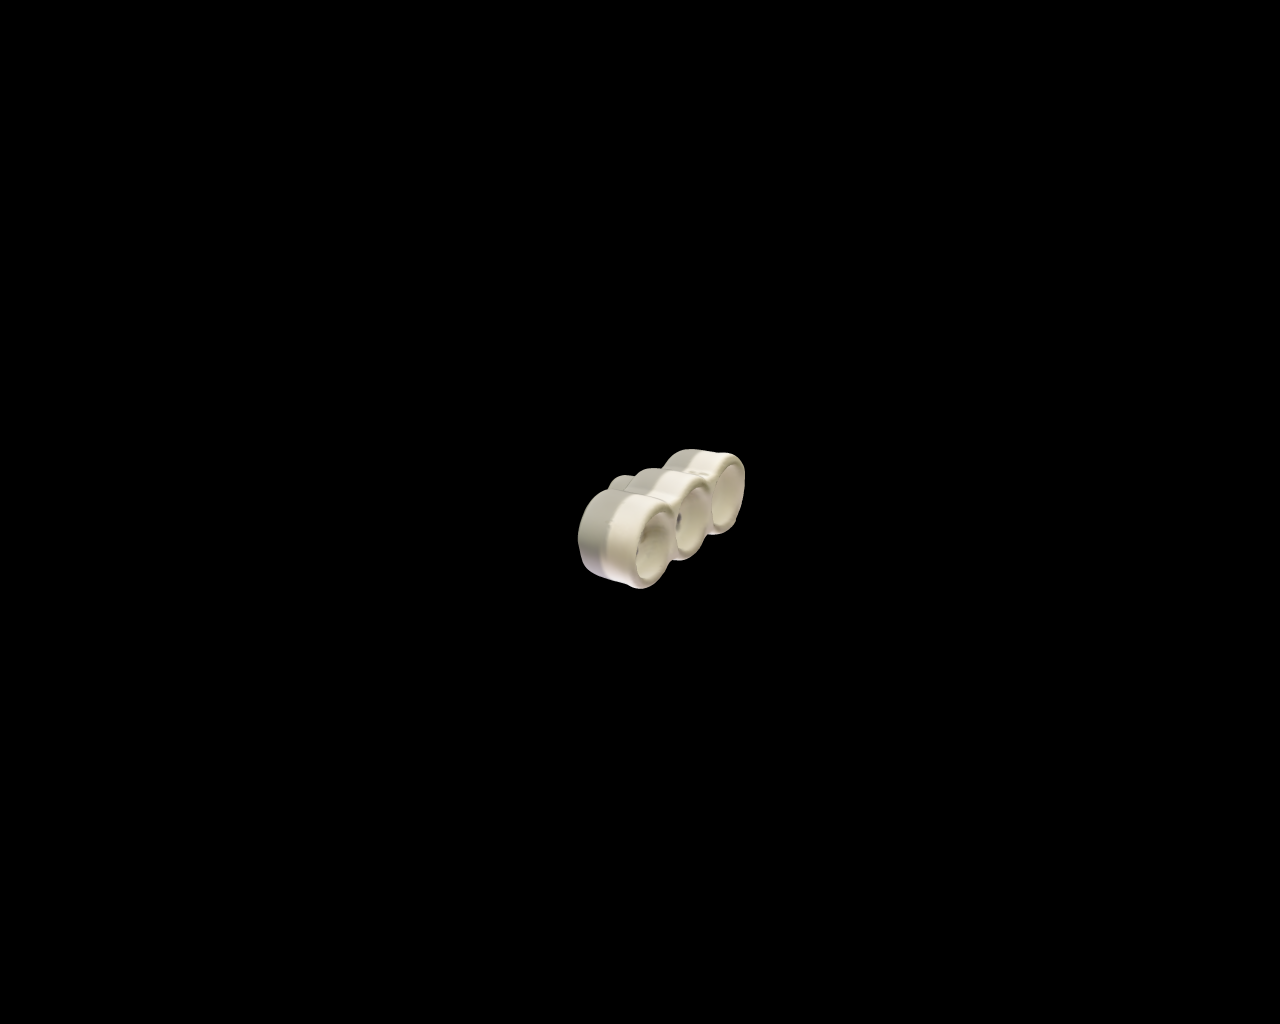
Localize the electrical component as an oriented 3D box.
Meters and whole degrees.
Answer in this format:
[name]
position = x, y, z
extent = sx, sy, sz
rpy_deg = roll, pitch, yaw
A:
[electrical component]
position = 0.001, -0.003, 0.650
extent = 0.074, 0.052, 0.138
rpy_deg = 13, 26, 29
